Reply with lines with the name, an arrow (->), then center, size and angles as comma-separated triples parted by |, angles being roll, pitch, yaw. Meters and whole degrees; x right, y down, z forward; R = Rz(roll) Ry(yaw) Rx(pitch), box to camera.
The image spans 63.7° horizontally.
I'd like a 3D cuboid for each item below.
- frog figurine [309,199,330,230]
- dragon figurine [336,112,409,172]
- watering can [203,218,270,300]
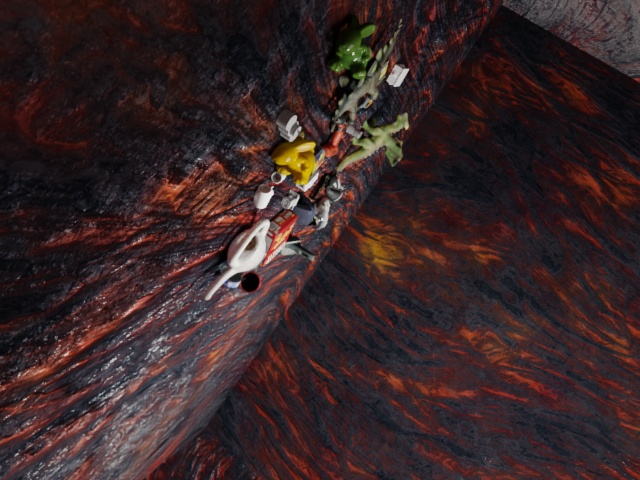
frog figurine -> 0.008, -0.129, 2.566 | 0.161, 0.124, 0.134 | -30, 136, -41
dragon figurine -> 0.279, -0.443, 2.452 | 0.409, 0.243, 0.122 | -57, 174, 4
watering can -> -0.287, 0.071, 1.831 | 0.350, 0.104, 0.222 | -54, 171, -9
